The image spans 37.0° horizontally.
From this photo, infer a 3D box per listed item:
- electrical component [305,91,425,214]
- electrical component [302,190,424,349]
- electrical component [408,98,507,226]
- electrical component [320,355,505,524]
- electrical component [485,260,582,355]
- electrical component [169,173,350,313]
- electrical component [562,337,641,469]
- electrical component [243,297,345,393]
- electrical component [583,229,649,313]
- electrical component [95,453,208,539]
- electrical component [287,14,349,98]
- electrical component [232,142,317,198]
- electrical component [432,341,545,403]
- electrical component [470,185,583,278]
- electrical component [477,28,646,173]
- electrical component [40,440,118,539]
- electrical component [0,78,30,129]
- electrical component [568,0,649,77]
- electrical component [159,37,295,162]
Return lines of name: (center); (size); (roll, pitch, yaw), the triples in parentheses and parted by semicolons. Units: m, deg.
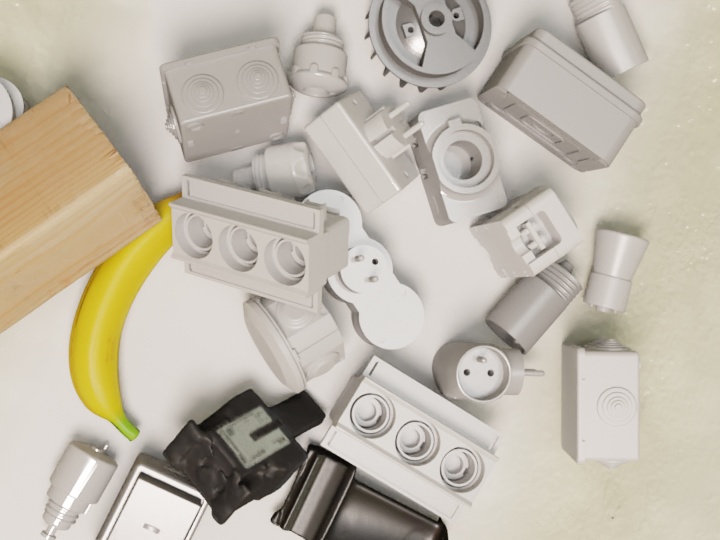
electrical component: (0.016, -0.101, 0.830); (0.076, 0.047, 0.083); (-33, 96, 30)
electrical component: (0.000, 0.000, 0.829); (0.052, 0.074, 0.138); (-35, 95, -9)
electrical component: (0.077, -0.085, 0.854); (0.050, 0.056, 0.089); (-18, 92, -10)
electrical component: (0.039, 0.131, 0.838); (0.121, 0.063, 0.078); (32, 84, -8)
electrical component: (0.144, 0.024, 0.869); (0.043, 0.043, 0.081); (43, 82, -6)
electrical component: (-0.073, -0.025, 0.792); (0.121, 0.063, 0.078); (16, 117, 27)
electrical component: (0.189, 0.104, 0.849); (0.048, 0.100, 0.099); (0, 89, 3)
electrical component: (-0.051, 0.049, 0.817); (0.051, 0.080, 0.080); (-31, 94, -14)
electrical component: (0.208, 0.003, 0.883); (0.044, 0.044, 0.065); (15, 91, -9)
electrical component: (-0.159, 0.194, 0.803); (0.062, 0.061, 0.096); (27, 84, -8)
electrical component: (-0.031, -0.169, 0.843); (0.048, 0.048, 0.062); (9, 80, -10)
electrical component: (-0.067, -0.074, 0.836); (0.062, 0.043, 0.043); (-10, 90, 9)
electrical component: (0.104, 0.079, 0.844); (0.079, 0.077, 0.043); (3, 88, -10)
electrical component: (0.133, -0.030, 0.845); (0.056, 0.089, 0.050); (-34, 94, -9)
electrical component: (0.160, -0.134, 0.859); (0.113, 0.078, 0.057); (34, 86, -8)
electrical component: (-0.214, 0.165, 0.804); (0.040, 0.040, 0.078); (29, 84, -8)
electrical component: (-0.266, -0.117, 0.781); (0.043, 0.081, 0.043); (0, 89, -10)
electrical component: (0.201, -0.200, 0.885); (0.043, 0.043, 0.081); (-25, 93, -10)
electrical component: (-0.098, -0.124, 0.803); (0.100, 0.099, 0.048); (-16, 78, -10)
